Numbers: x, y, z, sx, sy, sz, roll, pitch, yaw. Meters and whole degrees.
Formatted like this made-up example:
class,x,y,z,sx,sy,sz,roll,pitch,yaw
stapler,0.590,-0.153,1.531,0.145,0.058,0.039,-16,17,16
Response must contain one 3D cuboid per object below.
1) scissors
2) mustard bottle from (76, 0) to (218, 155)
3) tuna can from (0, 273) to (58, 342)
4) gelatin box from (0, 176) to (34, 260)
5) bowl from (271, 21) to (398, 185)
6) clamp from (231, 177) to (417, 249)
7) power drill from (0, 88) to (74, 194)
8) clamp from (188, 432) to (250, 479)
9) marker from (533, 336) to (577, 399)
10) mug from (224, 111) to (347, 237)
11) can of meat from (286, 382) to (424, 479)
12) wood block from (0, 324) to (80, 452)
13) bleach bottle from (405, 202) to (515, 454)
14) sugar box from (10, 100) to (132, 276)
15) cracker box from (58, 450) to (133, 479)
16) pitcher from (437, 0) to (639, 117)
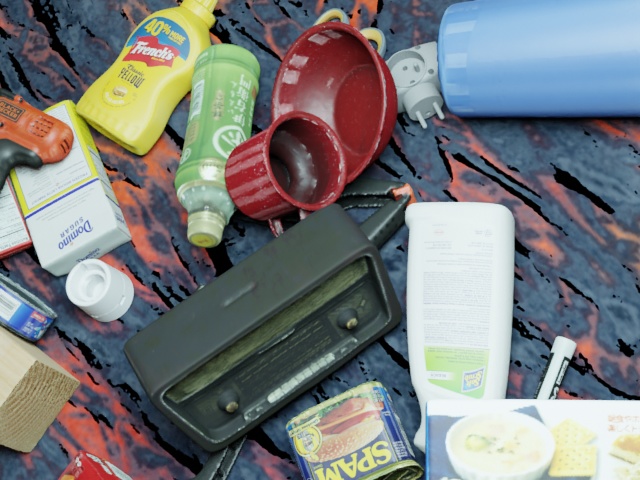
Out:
class,x,y,z,sx,sy,sz,roll,pitch,yaw
scissors,0.009,-0.148,1.098,0.096,0.016,0.201,7,72,21
mustard bottle,-0.172,-0.190,1.151,0.096,0.058,0.191,31,81,29
tuna can,-0.311,0.066,1.081,0.086,0.086,0.033,33,84,26
gelatin box,-0.354,-0.022,1.138,0.073,0.030,0.089,-22,86,-8
bowl,0.024,-0.128,1.032,0.162,0.055,0.162,2,93,48
clamp,-0.007,0.001,1.029,0.210,0.036,0.164,-15,57,11
power drill,-0.374,-0.081,1.103,0.185,0.057,0.187,24,69,19
clamp,-0.105,0.235,0.974,0.171,0.039,0.120,-27,51,5
marker,0.192,0.142,0.922,0.020,0.020,0.121,19,77,24
mug,-0.033,-0.052,0.990,0.082,0.093,0.117,-19,82,51
can of meat,0.028,0.184,0.940,0.102,0.057,0.084,-26,61,7
wood block,-0.356,0.114,1.075,0.206,0.090,0.090,32,82,26
bleach bottle,0.116,0.094,0.943,0.103,0.068,0.251,1,72,19
sugar box,-0.274,-0.056,1.140,0.093,0.048,0.176,-27,67,5
cracker box,-0.227,0.307,0.924,0.213,0.072,0.164,-54,28,-7
pitcher,0.239,-0.178,0.982,0.243,0.149,0.145,-1,84,21
